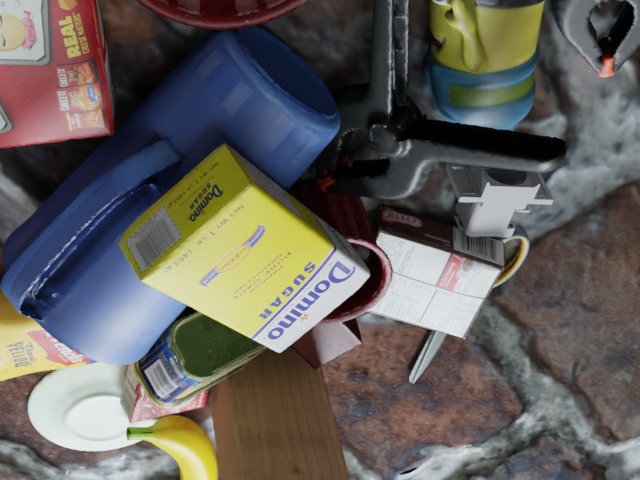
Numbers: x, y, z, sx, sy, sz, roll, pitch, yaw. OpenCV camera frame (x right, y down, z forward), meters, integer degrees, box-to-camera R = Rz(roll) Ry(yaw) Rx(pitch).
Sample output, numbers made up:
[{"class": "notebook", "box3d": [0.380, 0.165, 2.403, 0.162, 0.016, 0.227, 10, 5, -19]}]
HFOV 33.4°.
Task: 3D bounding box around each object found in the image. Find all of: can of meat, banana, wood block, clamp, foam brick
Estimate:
[{"class": "can of meat", "box3d": [-0.089, 0.086, 0.860, 0.101, 0.057, 0.084, -27, 173, -33]}, {"class": "banana", "box3d": [-0.133, 0.224, 1.041, 0.069, 0.037, 0.198, -13, 135, -2]}, {"class": "wood block", "box3d": [-0.036, 0.185, 0.912, 0.090, 0.206, 0.091, 1, 131, -15]}, {"class": "clamp", "box3d": [0.212, -0.190, 0.737, 0.120, 0.039, 0.171, -5, 140, 16]}, {"class": "clamp", "box3d": [0.050, -0.089, 0.742, 0.164, 0.036, 0.210, 51, 146, -12]}, {"class": "foam brick", "box3d": [-0.007, 0.063, 0.911, 0.051, 0.053, 0.078, -29, 132, 14]}]

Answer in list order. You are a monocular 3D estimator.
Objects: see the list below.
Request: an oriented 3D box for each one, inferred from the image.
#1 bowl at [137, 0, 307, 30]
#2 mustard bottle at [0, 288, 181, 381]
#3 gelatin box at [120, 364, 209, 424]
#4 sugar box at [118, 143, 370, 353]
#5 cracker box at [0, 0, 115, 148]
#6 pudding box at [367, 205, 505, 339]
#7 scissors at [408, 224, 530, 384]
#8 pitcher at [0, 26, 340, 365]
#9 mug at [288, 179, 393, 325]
[{"class": "bowl", "box3d": [-0.058, -0.210, 0.643, 0.162, 0.055, 0.162, -7, 134, -8]}, {"class": "mustard bottle", "box3d": [-0.208, 0.068, 0.860, 0.191, 0.058, 0.096, -9, 140, -7]}, {"class": "gelatin box", "box3d": [-0.130, 0.116, 0.931, 0.073, 0.030, 0.089, -9, 136, -31]}, {"class": "sugar box", "box3d": [-0.043, 0.013, 0.706, 0.093, 0.048, 0.176, -40, 145, 9]}, {"class": "cracker box", "box3d": [-0.243, -0.136, 0.654, 0.213, 0.072, 0.164, -7, 133, -7]}, {"class": "pudding box", "box3d": [0.087, 0.029, 0.898, 0.113, 0.039, 0.090, 18, 129, -6]}, {"class": "scissors", "box3d": [0.107, 0.055, 0.959, 0.096, 0.016, 0.202, 22, 123, -28]}, {"class": "pitcher", "box3d": [-0.106, -0.033, 0.740, 0.144, 0.149, 0.243, 33, 114, -29]}, {"class": "mug", "box3d": [-0.005, 0.001, 0.834, 0.117, 0.081, 0.093, 30, 119, -35]}]
